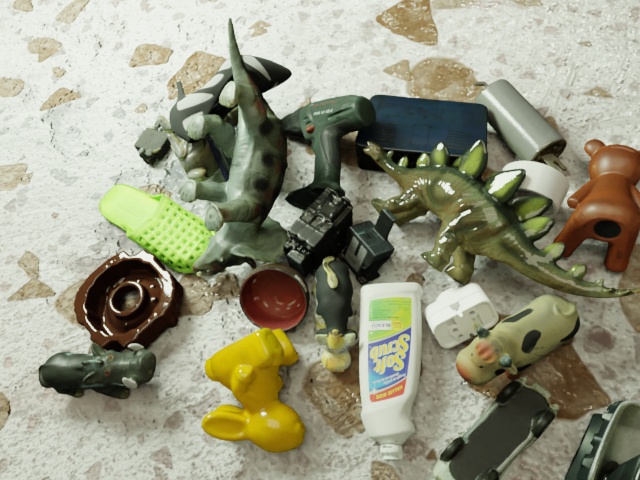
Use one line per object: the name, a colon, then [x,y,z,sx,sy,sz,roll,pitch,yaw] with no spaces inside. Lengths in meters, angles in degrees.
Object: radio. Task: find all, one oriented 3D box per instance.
radio: [0.189,-0.190,0.986,0.230,0.073,0.131,9,63,12]

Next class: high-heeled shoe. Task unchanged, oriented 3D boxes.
high-heeled shoe: [-0.152,-0.251,0.973,0.249,0.086,0.145,-15,62,-15]

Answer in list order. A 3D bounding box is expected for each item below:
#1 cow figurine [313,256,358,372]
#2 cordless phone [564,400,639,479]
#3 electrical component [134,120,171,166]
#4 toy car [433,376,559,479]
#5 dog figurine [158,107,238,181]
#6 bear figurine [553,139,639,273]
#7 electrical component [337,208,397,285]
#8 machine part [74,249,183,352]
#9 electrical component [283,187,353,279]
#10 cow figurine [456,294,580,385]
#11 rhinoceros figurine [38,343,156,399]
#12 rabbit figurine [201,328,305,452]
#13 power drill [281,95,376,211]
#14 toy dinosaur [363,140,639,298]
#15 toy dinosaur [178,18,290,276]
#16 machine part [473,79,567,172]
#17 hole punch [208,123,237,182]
cow figurine: [0.025,0.113,0.831,0.068,0.098,0.167,-4,61,-1]
cordless phone: [0.375,0.257,0.650,0.089,0.184,0.146,27,68,26]
electrical component: [-0.333,-0.201,1.087,0.078,0.045,0.102,26,69,19]
toy car: [0.242,0.272,0.736,0.202,0.056,0.074,-39,57,-14]
dog figurine: [-0.187,-0.199,1.023,0.191,0.121,0.172,-26,66,-10]
bear figurine: [0.461,-0.066,0.869,0.120,0.131,0.196,16,47,15]
electrical component: [0.081,0.006,0.868,0.048,0.119,0.075,-19,59,-34]
machine part: [-0.323,0.104,0.913,0.179,0.056,0.179,-4,61,8]
electrical component: [-0.002,-0.003,0.887,0.058,0.114,0.134,32,70,23]
cow figurine: [0.280,0.143,0.759,0.195,0.127,0.086,-28,58,-9]
rhinoceros figurine: [-0.339,0.198,0.833,0.190,0.112,0.073,-5,58,15]
rabbit figurine: [-0.092,0.231,0.780,0.162,0.122,0.173,-28,80,-4]
power drill: [-0.005,-0.158,0.975,0.232,0.086,0.207,-10,59,42]
toy dinosaur: [0.239,-0.034,0.826,0.472,0.105,0.198,45,107,28]
toy dinosaur: [-0.112,-0.121,0.863,0.131,0.192,0.404,16,94,35]
machine part: [0.358,-0.208,0.967,0.079,0.079,0.243,-26,60,-6]
hole punch: [-0.132,-0.162,0.983,0.092,0.142,0.116,-18,17,22]
